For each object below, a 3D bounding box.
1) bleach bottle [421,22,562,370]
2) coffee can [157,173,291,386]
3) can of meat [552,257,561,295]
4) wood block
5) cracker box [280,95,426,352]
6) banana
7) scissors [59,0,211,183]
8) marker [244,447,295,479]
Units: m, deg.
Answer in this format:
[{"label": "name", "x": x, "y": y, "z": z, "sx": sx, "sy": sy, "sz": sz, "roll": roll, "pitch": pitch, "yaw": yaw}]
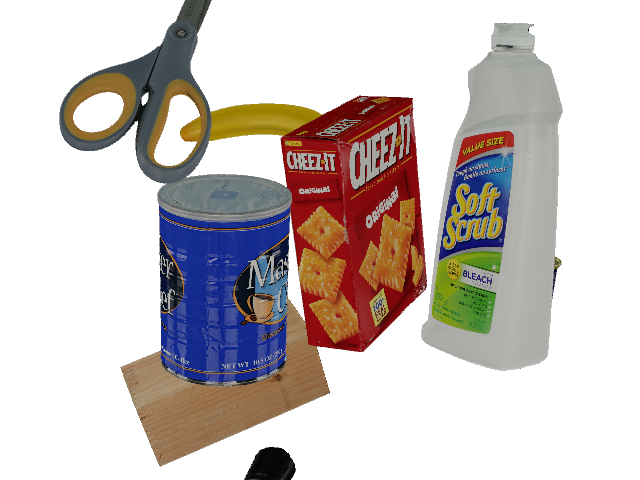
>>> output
[{"label": "bleach bottle", "x": 0.131, "y": -0.036, "z": 0.803, "sx": 0.067, "sy": 0.251, "sz": 0.103, "roll": -8, "pitch": 16, "yaw": -35}, {"label": "coffee can", "x": -0.075, "y": 0.029, "z": 0.838, "sx": 0.103, "sy": 0.140, "sz": 0.103, "roll": 2, "pitch": 20, "yaw": -1}, {"label": "can of meat", "x": 0.212, "y": 0.051, "z": 1.186, "sx": 0.057, "sy": 0.084, "sz": 0.102, "roll": -9, "pitch": 23, "yaw": -36}, {"label": "wood block", "x": -0.107, "y": 0.158, "z": 1.199, "sx": 0.206, "sy": 0.091, "sz": 0.090, "roll": -21, "pitch": 29, "yaw": -11}, {"label": "cracker box", "x": 0.041, "y": -0.021, "z": 1.058, "sx": 0.072, "sy": 0.214, "sz": 0.163, "roll": 5, "pitch": 23, "yaw": 29}, {"label": "banana", "x": -0.065, "y": -0.134, "z": 1.250, "sx": 0.198, "sy": 0.037, "sz": 0.069, "roll": 8, "pitch": 40, "yaw": 17}, {"label": "scissors", "x": -0.105, "y": -0.118, "z": 0.652, "sx": 0.096, "sy": 0.202, "sz": 0.016, "roll": 1, "pitch": -34, "yaw": -7}, {"label": "marker", "x": -0.036, "y": 0.119, "z": 0.420, "sx": 0.020, "sy": 0.020, "sz": 0.121, "roll": 0, "pitch": 23, "yaw": 19}]
